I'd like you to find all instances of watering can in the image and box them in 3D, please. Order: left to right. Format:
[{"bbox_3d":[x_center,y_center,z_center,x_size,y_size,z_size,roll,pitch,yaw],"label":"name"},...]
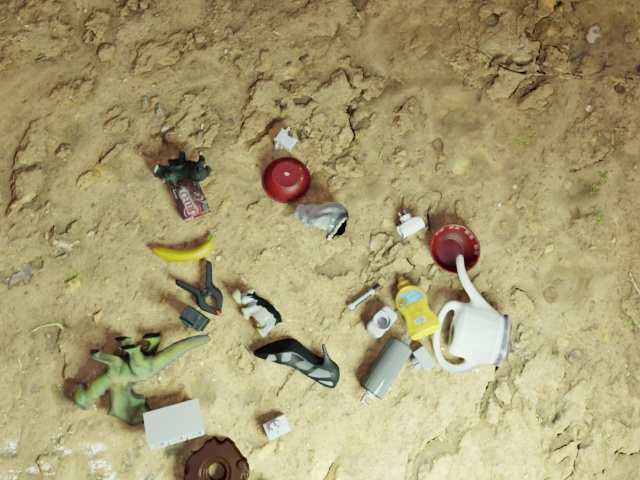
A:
[{"bbox_3d":[0.462,0.232,1.532,0.224,0.103,0.349,14,85,3],"label":"watering can"}]

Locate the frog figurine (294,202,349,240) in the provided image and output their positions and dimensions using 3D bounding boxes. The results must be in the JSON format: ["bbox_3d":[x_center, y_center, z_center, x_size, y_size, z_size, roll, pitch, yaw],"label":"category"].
[{"bbox_3d":[0.005,-0.081,1.608,0.160,0.120,0.139,37,44,16],"label":"frog figurine"}]

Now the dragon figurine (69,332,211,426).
[{"bbox_3d":[-0.514,0.401,1.471,0.410,0.122,0.242,-3,92,-2],"label":"dragon figurine"}]
